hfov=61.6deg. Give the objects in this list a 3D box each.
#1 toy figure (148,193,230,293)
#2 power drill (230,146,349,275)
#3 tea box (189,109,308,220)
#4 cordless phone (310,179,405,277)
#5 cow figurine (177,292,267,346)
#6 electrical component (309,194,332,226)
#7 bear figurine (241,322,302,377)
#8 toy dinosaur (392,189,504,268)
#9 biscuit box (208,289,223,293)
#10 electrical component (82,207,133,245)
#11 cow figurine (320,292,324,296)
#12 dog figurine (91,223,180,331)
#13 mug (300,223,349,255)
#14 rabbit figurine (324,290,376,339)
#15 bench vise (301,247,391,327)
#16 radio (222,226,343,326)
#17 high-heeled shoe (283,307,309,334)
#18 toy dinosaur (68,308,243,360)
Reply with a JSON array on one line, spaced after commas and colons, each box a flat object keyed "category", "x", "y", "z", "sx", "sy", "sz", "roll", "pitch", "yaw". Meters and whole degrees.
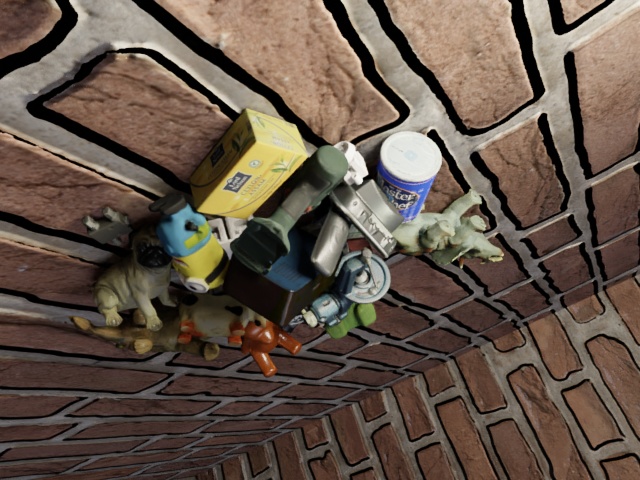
[{"category": "toy figure", "x": -0.202, "y": 0.007, "z": 0.858, "sx": 0.089, "sy": 0.082, "sz": 0.179, "roll": -24, "pitch": 126, "yaw": -12}, {"category": "power drill", "x": -0.051, "y": -0.040, "z": 0.858, "sx": 0.207, "sy": 0.086, "sz": 0.232, "roll": -47, "pitch": -177, "yaw": -40}, {"category": "tea box", "x": -0.111, "y": -0.108, "z": 0.809, "sx": 0.098, "sy": 0.068, "sz": 0.169, "roll": 7, "pitch": 143, "yaw": -42}, {"category": "cordless phone", "x": 0.059, "y": 0.003, "z": 0.905, "sx": 0.089, "sy": 0.184, "sz": 0.146, "roll": -12, "pitch": 132, "yaw": 43}, {"category": "cow figurine", "x": -0.175, "y": 0.136, "z": 1.048, "sx": 0.195, "sy": 0.127, "sz": 0.085, "roll": 3, "pitch": 145, "yaw": -14}, {"category": "electrical component", "x": 0.027, "y": -0.055, "z": 1.001, "sx": 0.048, "sy": 0.075, "sz": 0.119, "roll": -37, "pitch": 152, "yaw": 26}, {"category": "bear figurine", "x": -0.122, "y": 0.216, "z": 1.212, "sx": 0.120, "sy": 0.132, "sz": 0.195, "roll": -40, "pitch": 164, "yaw": -17}, {"category": "toy dinosaur", "x": 0.233, "y": -0.013, "z": 1.174, "sx": 0.405, "sy": 0.131, "sz": 0.192, "roll": 1, "pitch": 145, "yaw": -30}, {"category": "biscuit box", "x": -0.185, "y": 0.128, "z": 1.204, "sx": 0.059, "sy": 0.063, "sz": 0.202, "roll": -29, "pitch": 152, "yaw": 20}, {"category": "electrical component", "x": -0.336, "y": -0.020, "z": 0.865, "sx": 0.063, "sy": 0.021, "sz": 0.094, "roll": -23, "pitch": 153, "yaw": 3}, {"category": "cow figurine", "x": 0.034, "y": 0.183, "z": 1.454, "sx": 0.098, "sy": 0.068, "sz": 0.167, "roll": -49, "pitch": 159, "yaw": -14}, {"category": "dog figurine", "x": -0.332, "y": 0.045, "z": 0.943, "sx": 0.172, "sy": 0.121, "sz": 0.190, "roll": 5, "pitch": 121, "yaw": -1}, {"category": "mug", "x": -0.002, "y": -0.003, "z": 1.069, "sx": 0.107, "sy": 0.081, "sz": 0.109, "roll": -15, "pitch": 161, "yaw": 5}, {"category": "rabbit figurine", "x": 0.050, "y": 0.119, "z": 1.279, "sx": 0.121, "sy": 0.170, "sz": 0.159, "roll": -23, "pitch": -166, "yaw": 9}, {"category": "bench vise", "x": 0.057, "y": 0.089, "z": 1.111, "sx": 0.224, "sy": 0.129, "sz": 0.240, "roll": -20, "pitch": 157, "yaw": -15}, {"category": "radio", "x": -0.060, "y": 0.051, "z": 0.936, "sx": 0.229, "sy": 0.131, "sz": 0.073, "roll": -34, "pitch": 148, "yaw": -63}, {"category": "high-heeled shoe", "x": -0.077, "y": 0.191, "z": 1.424, "sx": 0.145, "sy": 0.086, "sz": 0.248, "roll": -46, "pitch": 178, "yaw": -17}, {"category": "toy dinosaur", "x": -0.303, "y": 0.192, "z": 1.144, "sx": 0.199, "sy": 0.105, "sz": 0.471, "roll": -4, "pitch": 165, "yaw": 44}]
